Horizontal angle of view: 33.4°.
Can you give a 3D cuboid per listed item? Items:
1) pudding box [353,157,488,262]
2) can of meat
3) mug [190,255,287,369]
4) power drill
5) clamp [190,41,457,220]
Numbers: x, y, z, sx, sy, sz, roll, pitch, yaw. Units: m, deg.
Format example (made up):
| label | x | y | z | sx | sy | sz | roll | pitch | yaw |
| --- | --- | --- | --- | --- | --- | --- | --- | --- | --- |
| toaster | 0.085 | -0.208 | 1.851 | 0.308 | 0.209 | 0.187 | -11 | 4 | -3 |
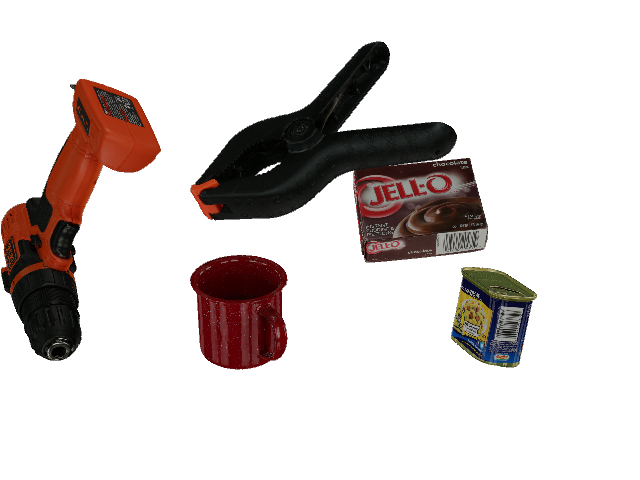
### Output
| label | x | y | z | sx | sy | sz | roll | pitch | yaw |
| --- | --- | --- | --- | --- | --- | --- | --- | --- | --- |
| pudding box | 0.090 | -0.028 | 0.978 | 0.113 | 0.090 | 0.039 | -5 | -40 | -3 |
| can of meat | 0.190 | 0.085 | 1.190 | 0.057 | 0.084 | 0.102 | 4 | 15 | -20 |
| mug | -0.070 | 0.076 | 1.031 | 0.093 | 0.081 | 0.117 | -22 | 35 | -36 |
| power drill | -0.198 | -0.020 | 0.856 | 0.057 | 0.188 | 0.184 | 18 | 26 | -36 |
| clamp | 0.001 | -0.058 | 0.693 | 0.171 | 0.039 | 0.120 | -36 | 40 | -6 |
